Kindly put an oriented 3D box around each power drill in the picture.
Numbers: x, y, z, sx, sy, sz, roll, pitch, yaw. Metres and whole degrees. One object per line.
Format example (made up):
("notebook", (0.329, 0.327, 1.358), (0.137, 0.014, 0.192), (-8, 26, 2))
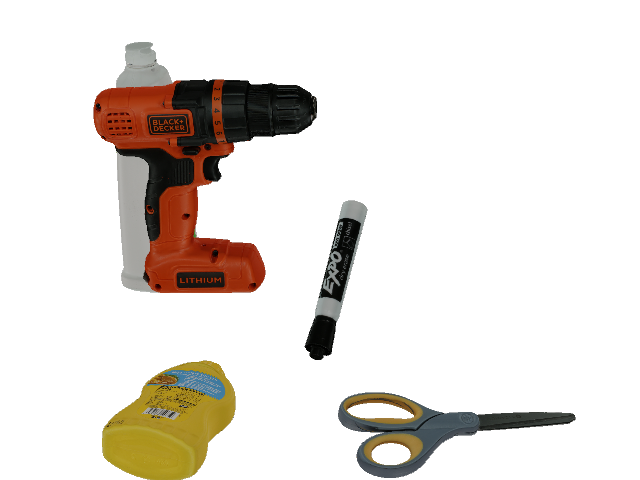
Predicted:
("power drill", (-0.091, -0.047, 0.910), (0.184, 0.188, 0.057), (0, 27, 6))

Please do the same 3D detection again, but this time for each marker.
("marker", (0.011, 0.027, 0.745), (0.020, 0.121, 0.020), (12, -28, 6))

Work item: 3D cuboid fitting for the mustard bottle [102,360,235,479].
("mustard bottle", (-0.138, 0.169, 1.074), (0.096, 0.058, 0.191), (7, 20, 12))

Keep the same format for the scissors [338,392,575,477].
("scissors", (0.113, 0.164, 0.881), (0.202, 0.016, 0.096), (7, 37, 3))

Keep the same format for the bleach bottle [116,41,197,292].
("bleach bottle", (-0.178, -0.079, 1.114), (0.068, 0.251, 0.102), (4, 26, 15))
